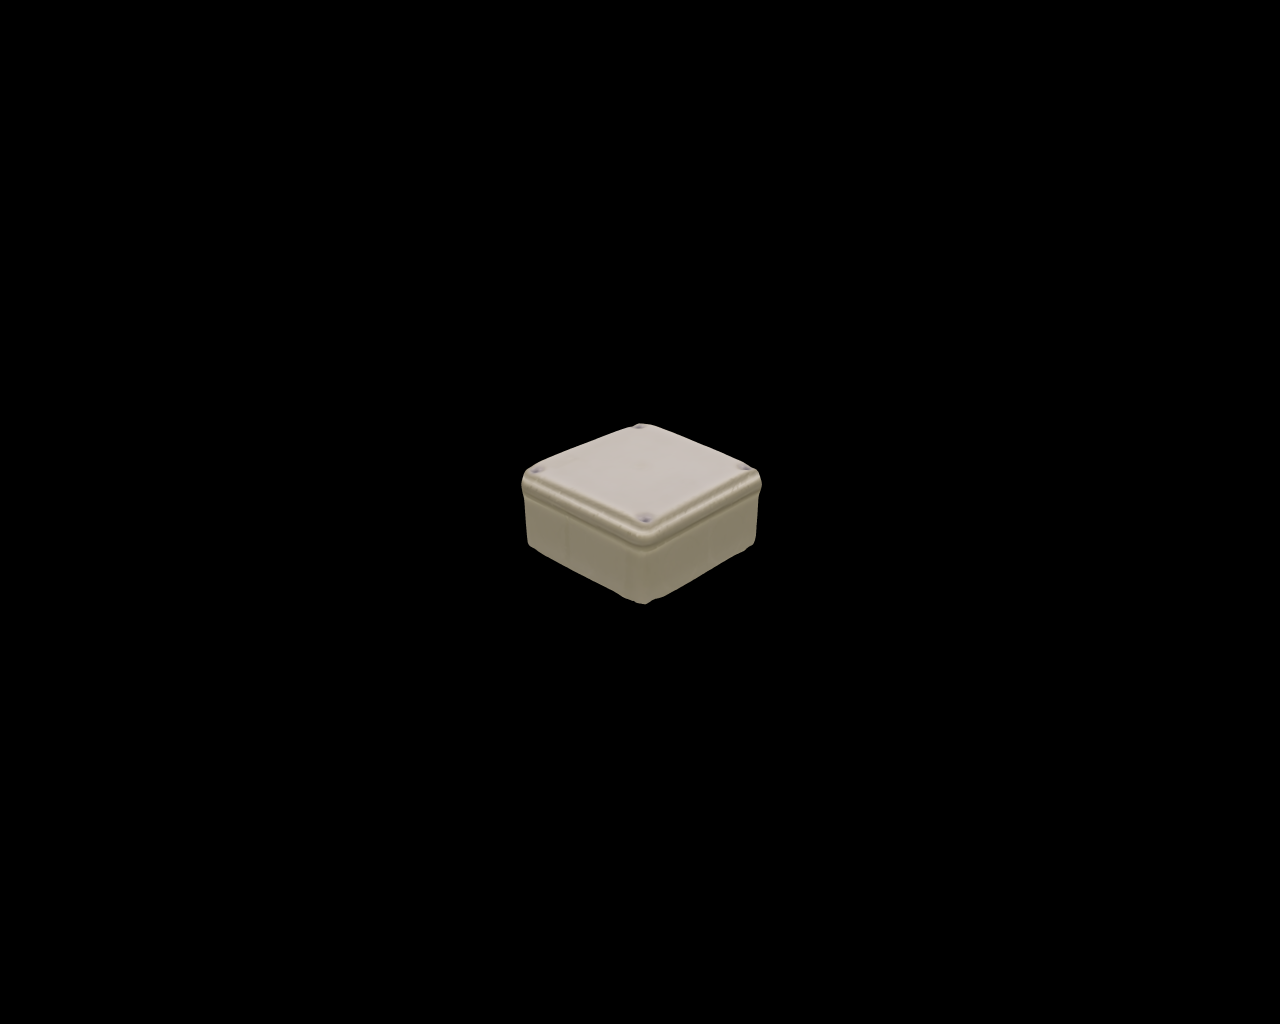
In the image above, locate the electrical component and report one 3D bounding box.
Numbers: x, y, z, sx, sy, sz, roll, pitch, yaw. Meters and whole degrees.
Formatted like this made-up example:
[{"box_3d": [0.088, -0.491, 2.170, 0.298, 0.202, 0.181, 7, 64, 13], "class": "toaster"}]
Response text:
[{"box_3d": [0.001, -0.003, 0.650, 0.109, 0.056, 0.109, 25, 37, 38], "class": "electrical component"}]
